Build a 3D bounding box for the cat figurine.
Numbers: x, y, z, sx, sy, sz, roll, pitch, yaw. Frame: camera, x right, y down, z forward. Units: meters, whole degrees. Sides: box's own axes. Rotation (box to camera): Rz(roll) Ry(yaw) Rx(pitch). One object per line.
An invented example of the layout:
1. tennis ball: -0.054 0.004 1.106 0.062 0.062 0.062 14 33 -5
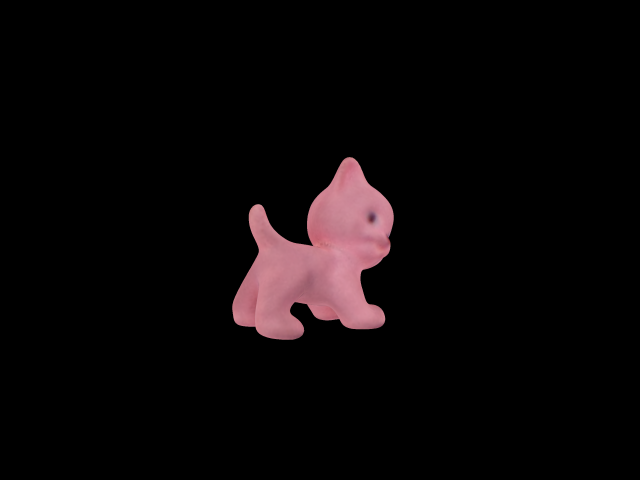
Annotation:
1. cat figurine: 0.004 0.001 0.400 0.128 0.118 0.067 -2 3 -35
